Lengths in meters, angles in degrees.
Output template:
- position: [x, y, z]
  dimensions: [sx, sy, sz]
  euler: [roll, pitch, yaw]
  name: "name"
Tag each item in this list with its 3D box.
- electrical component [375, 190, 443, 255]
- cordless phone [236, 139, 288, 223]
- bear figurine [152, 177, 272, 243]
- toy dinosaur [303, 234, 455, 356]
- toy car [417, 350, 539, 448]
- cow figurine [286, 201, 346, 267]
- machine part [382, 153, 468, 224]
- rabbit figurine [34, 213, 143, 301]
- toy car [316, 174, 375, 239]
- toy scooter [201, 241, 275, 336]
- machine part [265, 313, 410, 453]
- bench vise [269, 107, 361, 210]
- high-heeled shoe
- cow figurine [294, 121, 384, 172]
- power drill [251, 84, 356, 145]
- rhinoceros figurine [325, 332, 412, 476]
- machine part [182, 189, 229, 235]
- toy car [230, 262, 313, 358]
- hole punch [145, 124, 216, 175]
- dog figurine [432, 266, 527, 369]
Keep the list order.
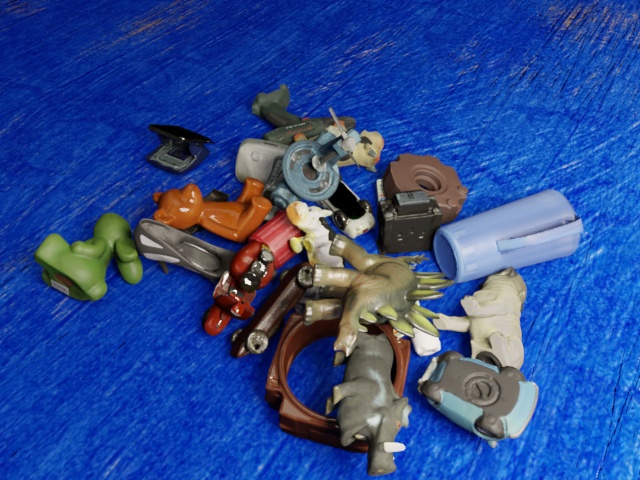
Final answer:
- position: [0.168, -0.035, 1.024]
  dimensions: [0.115, 0.134, 0.058]
  euler: [-9, 47, -6]
  name: "electrical component"
- position: [-0.125, -0.120, 1.146]
  dimensions: [0.147, 0.088, 0.184]
  euler: [14, 61, 12]
  name: "cordless phone"
- position: [-0.210, -0.069, 1.024]
  dimensions: [0.196, 0.132, 0.120]
  euler: [20, 25, -25]
  name: "bear figurine"
- position: [0.098, 0.071, 0.830]
  dimensions: [0.199, 0.105, 0.471]
  euler: [17, 18, 9]
  name: "toy dinosaur"
- position: [0.228, 0.238, 0.786]
  dimensions: [0.162, 0.102, 0.109]
  euler: [14, 48, 32]
  name: "toy car"
- position: [-0.001, -0.004, 0.974]
  dimensions: [0.098, 0.167, 0.068]
  euler: [-32, 30, -33]
  name: "cow figurine"
- position: [0.218, -0.111, 1.125]
  dimensions: [0.179, 0.056, 0.179]
  euler: [9, 47, -10]
  name: "machine part"
- position: [-0.401, 0.018, 0.977]
  dimensions: [0.159, 0.121, 0.170]
  euler: [22, 53, 10]
  name: "rabbit figurine"
- position: [0.039, -0.081, 1.122]
  dimensions: [0.073, 0.056, 0.202]
  euler: [-27, 50, -17]
  name: "toy car"
- position: [-0.128, 0.079, 0.891]
  dimensions: [0.075, 0.135, 0.184]
  euler: [36, 73, -14]
  name: "toy scooter"
- position: [0.030, 0.203, 0.820]
  dimensions: [0.201, 0.087, 0.201]
  euler: [12, 51, 11]
  name: "machine part"
- position: [0.009, -0.154, 1.013]
  dimensions: [0.224, 0.241, 0.128]
  euler: [-41, 99, -30]
  name: "bench vise"
- position: [-0.203, 0.018, 0.962]
  dimensions: [0.249, 0.145, 0.086]
  euler: [1, 48, 3]
  name: "high-heeled shoe"
- position: [0.052, -0.200, 1.210]
  dimensions: [0.195, 0.085, 0.127]
  euler: [-17, 59, -8]
  name: "cow figurine"
- position: [-0.056, -0.293, 1.313]
  dimensions: [0.232, 0.085, 0.207]
  euler: [-26, 60, -20]
  name: "power drill"
- position: [0.065, 0.212, 0.717]
  dimensions: [0.112, 0.073, 0.190]
  euler: [9, 48, -8]
  name: "rhinoceros figurine"
- position: [-0.249, -0.057, 1.108]
  dimensions: [0.084, 0.039, 0.139]
  euler: [28, 53, 30]
  name: "machine part"
- position: [-0.074, 0.118, 0.895]
  dimensions: [0.053, 0.089, 0.202]
  euler: [45, 64, -18]
  name: "toy car"
- position: [-0.325, -0.209, 1.231]
  dimensions: [0.142, 0.092, 0.116]
  euler: [20, 20, 21]
  name: "hole punch"
- position: [0.308, 0.143, 0.893]
  dimensions: [0.190, 0.121, 0.172]
  euler: [-16, 81, -37]
  name: "dog figurine"
